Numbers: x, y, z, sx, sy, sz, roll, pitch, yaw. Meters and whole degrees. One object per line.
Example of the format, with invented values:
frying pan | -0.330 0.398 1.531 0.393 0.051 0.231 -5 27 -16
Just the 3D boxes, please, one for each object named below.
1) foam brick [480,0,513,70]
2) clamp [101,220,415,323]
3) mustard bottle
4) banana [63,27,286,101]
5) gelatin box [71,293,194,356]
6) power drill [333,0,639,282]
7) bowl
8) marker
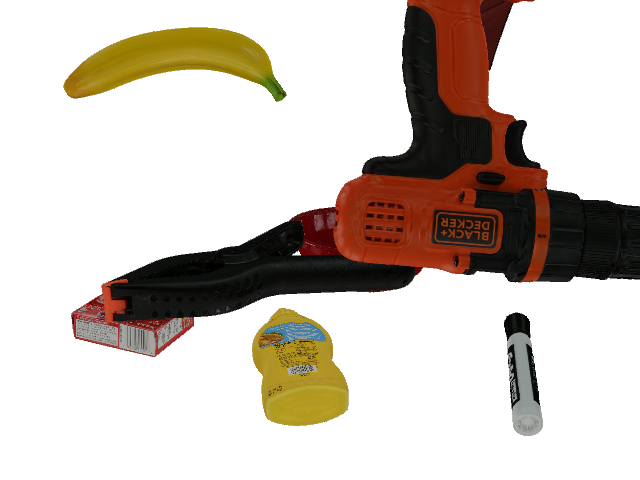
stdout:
foam brick | 0.105 -0.163 0.812 0.051 0.053 0.078 -31 -27 -27
clamp | -0.049 0.025 0.757 0.209 0.036 0.165 -14 16 -36
mustard bottle | -0.031 0.138 1.258 0.096 0.058 0.192 -7 31 -8
banana | -0.130 -0.161 0.961 0.197 0.069 0.037 -1 -33 -4
gelatin box | -0.171 0.072 0.981 0.089 0.030 0.073 10 22 20
power drill | 0.104 -0.071 0.572 0.184 0.188 0.057 4 1 -5
bowl | 0.045 0.012 1.092 0.162 0.055 0.162 2 17 -1
marker | 0.137 0.087 0.726 0.020 0.020 0.121 0 30 7
